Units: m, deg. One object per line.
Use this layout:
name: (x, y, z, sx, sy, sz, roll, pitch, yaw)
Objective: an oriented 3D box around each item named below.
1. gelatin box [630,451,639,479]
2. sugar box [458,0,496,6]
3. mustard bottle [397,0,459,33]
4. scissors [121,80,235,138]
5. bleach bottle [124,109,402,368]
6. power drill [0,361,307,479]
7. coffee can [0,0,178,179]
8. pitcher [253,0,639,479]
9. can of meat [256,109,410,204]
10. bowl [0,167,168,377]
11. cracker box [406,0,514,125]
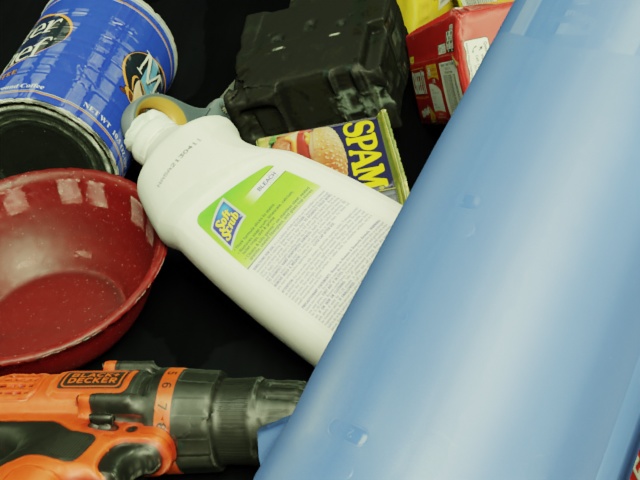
gelatin box: (0.138, 0.100, 0.454, 0.030, 0.089, 0.073, 8, 40, -15)
sugar box: (0.187, -0.212, 0.788, 0.175, 0.048, 0.094, -28, 12, -36)
mustard bottle: (0.113, -0.228, 0.823, 0.058, 0.096, 0.191, 27, 53, 36)
scissors: (-0.083, -0.094, 0.724, 0.016, 0.096, 0.201, -29, 35, 30)
bleach bottle: (-0.004, 0.001, 0.561, 0.251, 0.068, 0.102, 37, 76, 24)
power drill: (-0.095, 0.114, 0.467, 0.184, 0.057, 0.187, -3, 19, 13)
coffee can: (-0.163, -0.092, 0.715, 0.103, 0.103, 0.140, 2, 43, 12)
pitcher: (0.091, 0.023, 0.419, 0.149, 0.145, 0.243, 27, 80, -8)
can of meat: (0.009, -0.028, 0.648, 0.084, 0.057, 0.102, -11, 41, 1)
bowl: (-0.161, 0.028, 0.615, 0.162, 0.055, 0.162, -5, 41, 4)
cracker box: (0.172, -0.124, 0.660, 0.213, 0.072, 0.164, -13, 7, -3)
